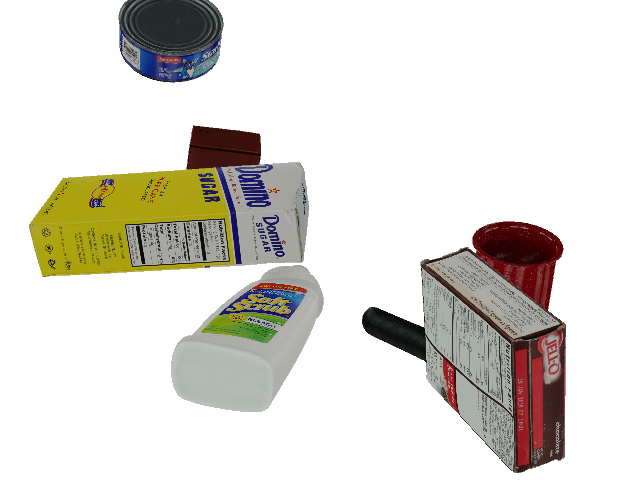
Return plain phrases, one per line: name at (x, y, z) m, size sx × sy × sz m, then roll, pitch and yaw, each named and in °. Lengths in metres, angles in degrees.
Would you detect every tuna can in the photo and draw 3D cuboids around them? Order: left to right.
tuna can at (-0.125, -0.171, 0.889) m, size 0.086 × 0.086 × 0.034 m, roll 0°, pitch -40°, yaw -11°

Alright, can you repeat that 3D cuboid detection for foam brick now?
foam brick at (-0.106, -0.089, 1.169) m, size 0.078 × 0.051 × 0.053 m, roll 7°, pitch 30°, yaw -6°

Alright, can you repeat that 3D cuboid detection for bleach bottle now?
bleach bottle at (-0.061, 0.082, 1.080) m, size 0.102 × 0.068 × 0.250 m, roll 10°, pitch 22°, yaw 10°

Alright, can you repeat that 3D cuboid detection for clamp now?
clamp at (0.129, 0.095, 0.925) m, size 0.120 × 0.039 × 0.172 m, roll -18°, pitch 38°, yaw -28°

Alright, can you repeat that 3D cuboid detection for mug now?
mug at (0.199, 0.031, 1.127) m, size 0.093 × 0.081 × 0.117 m, roll -4°, pitch 31°, yaw -10°

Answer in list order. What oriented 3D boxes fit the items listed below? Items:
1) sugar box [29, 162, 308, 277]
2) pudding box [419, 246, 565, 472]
sugar box at (-0.098, -0.016, 0.727) m, size 0.176 × 0.048 × 0.093 m, roll -6°, pitch 24°, yaw 4°
pudding box at (0.100, 0.067, 0.628) m, size 0.039 × 0.090 × 0.114 m, roll -15°, pitch 27°, yaw -19°
